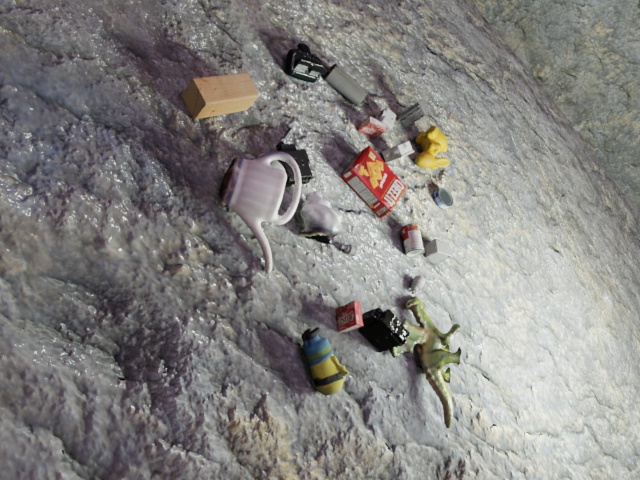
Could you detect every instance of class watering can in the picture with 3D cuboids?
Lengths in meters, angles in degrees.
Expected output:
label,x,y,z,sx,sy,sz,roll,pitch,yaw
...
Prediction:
label,x,y,z,sx,sy,sz,roll,pitch,yaw
watering can,-0.180,-0.098,1.463,0.224,0.103,0.351,17,80,-11

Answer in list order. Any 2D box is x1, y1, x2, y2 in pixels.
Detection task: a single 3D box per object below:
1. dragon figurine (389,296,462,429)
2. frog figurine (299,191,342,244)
label,x,y,z,sx,sy,sz,roll,pitch,yaw
dragon figurine,0.325,0.364,1.647,0.242,0.119,0.420,18,53,-10
frog figurine,0.005,-0.081,1.606,0.137,0.121,0.162,9,72,-13
